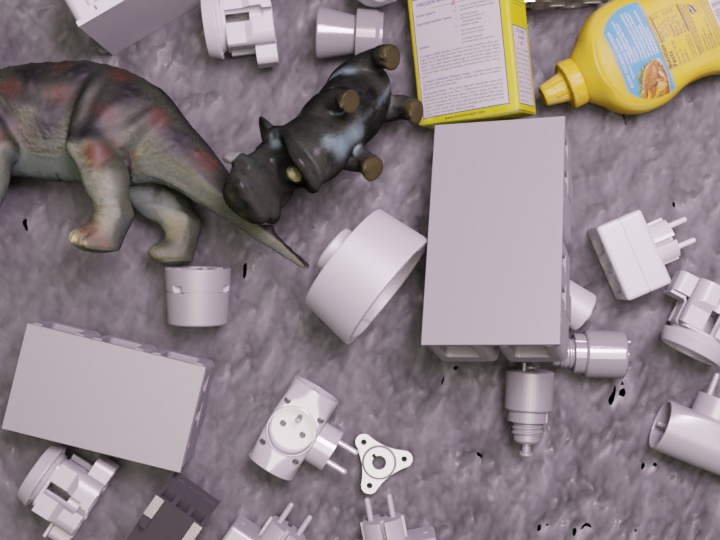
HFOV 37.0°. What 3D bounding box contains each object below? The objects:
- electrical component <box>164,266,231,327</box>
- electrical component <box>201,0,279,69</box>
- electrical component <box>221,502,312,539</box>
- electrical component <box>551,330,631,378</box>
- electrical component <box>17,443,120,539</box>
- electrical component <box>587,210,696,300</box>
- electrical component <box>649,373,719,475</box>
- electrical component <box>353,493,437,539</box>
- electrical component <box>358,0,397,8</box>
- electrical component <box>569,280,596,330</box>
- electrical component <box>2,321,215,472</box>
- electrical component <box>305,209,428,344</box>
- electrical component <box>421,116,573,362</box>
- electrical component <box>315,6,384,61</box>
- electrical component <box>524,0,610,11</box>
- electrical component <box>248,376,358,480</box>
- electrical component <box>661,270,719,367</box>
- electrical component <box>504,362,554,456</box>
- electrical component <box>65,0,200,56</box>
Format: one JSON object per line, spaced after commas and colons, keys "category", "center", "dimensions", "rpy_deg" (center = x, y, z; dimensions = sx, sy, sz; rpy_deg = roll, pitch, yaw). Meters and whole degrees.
{"category": "electrical component", "center": [-0.136, 0.022, 0.901], "dimensions": [0.055, 0.055, 0.047], "rpy_deg": [1, 93, 1]}
{"category": "electrical component", "center": [-0.101, -0.207, 0.900], "dimensions": [0.057, 0.058, 0.078], "rpy_deg": [-7, 89, -2]}
{"category": "electrical component", "center": [-0.070, 0.231, 0.901], "dimensions": [0.083, 0.047, 0.075], "rpy_deg": [34, 90, 1]}
{"category": "electrical component", "center": [0.189, 0.070, 0.900], "dimensions": [0.078, 0.040, 0.040], "rpy_deg": [2, 90, 1]}
{"category": "electrical component", "center": [-0.248, 0.182, 0.900], "dimensions": [0.057, 0.058, 0.078], "rpy_deg": [33, 90, -2]}
{"category": "electrical component", "center": [0.241, -0.019, 0.897], "dimensions": [0.077, 0.047, 0.065], "rpy_deg": [-23, 89, 1]}
{"category": "electrical component", "center": [0.292, 0.126, 0.896], "dimensions": [0.077, 0.044, 0.079], "rpy_deg": [22, 90, 1]}
{"category": "electrical component", "center": [0.022, 0.226, 0.899], "dimensions": [0.083, 0.047, 0.075], "rpy_deg": [-11, 89, 1]}
{"category": "electrical component", "center": [0.011, -0.240, 0.895], "dimensions": [0.043, 0.062, 0.043], "rpy_deg": [-1, 93, -22]}
{"category": "electrical component", "center": [0.164, 0.021, 0.902], "dimensions": [0.065, 0.044, 0.044], "rpy_deg": [31, 90, -3]}
{"category": "electrical component", "center": [-0.206, 0.103, 0.897], "dimensions": [0.150, 0.062, 0.089], "rpy_deg": [14, 90, 1]}
{"category": "electrical component", "center": [0.000, 0.000, 0.874], "dimensions": [0.060, 0.108, 0.108], "rpy_deg": [39, 90, 7]}
{"category": "electrical component", "center": [0.113, -0.022, 0.861], "dimensions": [0.105, 0.060, 0.186], "rpy_deg": [-1, 71, 18]}
{"category": "electrical component", "center": [-0.009, -0.198, 0.904], "dimensions": [0.055, 0.045, 0.045], "rpy_deg": [3, 90, 1]}
{"category": "electrical component", "center": [0.168, -0.251, 0.896], "dimensions": [0.078, 0.058, 0.057], "rpy_deg": [-3, 92, 1]}
{"category": "electrical component", "center": [-0.040, 0.142, 0.902], "dimensions": [0.079, 0.044, 0.077], "rpy_deg": [31, 90, 1]}
{"category": "electrical component", "center": [0.286, 0.044, 0.891], "dimensions": [0.078, 0.058, 0.057], "rpy_deg": [28, 87, 1]}
{"category": "electrical component", "center": [0.141, 0.116, 0.901], "dimensions": [0.040, 0.040, 0.078], "rpy_deg": [3, 90, 1]}
{"category": "electrical component", "center": [-0.149, -0.258, 0.877], "dimensions": [0.186, 0.105, 0.060], "rpy_deg": [-30, 89, 1]}
